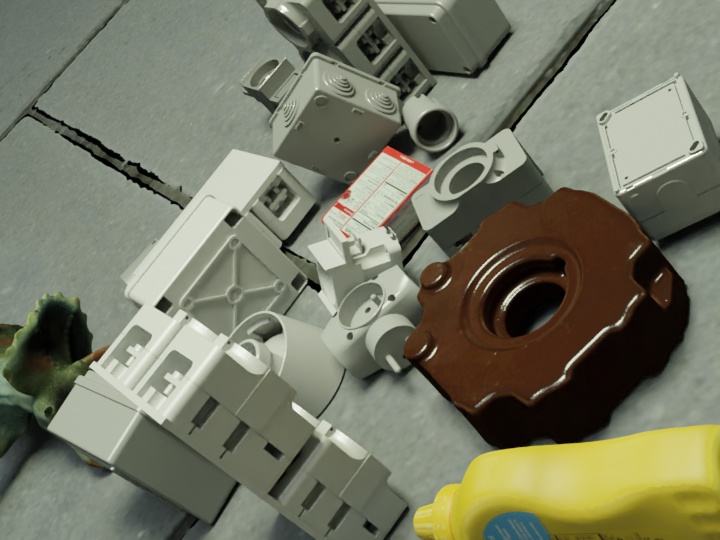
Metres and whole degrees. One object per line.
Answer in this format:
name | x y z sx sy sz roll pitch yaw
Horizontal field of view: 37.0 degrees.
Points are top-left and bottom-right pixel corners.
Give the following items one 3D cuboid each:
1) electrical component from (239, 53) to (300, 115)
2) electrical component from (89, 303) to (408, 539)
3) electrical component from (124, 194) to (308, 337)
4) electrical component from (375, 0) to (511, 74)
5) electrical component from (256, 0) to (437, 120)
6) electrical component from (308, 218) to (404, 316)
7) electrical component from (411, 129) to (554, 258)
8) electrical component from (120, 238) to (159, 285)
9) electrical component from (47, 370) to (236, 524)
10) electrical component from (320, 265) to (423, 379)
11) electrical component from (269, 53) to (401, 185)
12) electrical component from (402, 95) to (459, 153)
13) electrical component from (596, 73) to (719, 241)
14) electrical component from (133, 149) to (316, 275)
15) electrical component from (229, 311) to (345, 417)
electrical component | -0.079 -0.180 1.084 0.042 0.064 0.081 -51 35 -8
electrical component | -0.063 0.101 0.668 0.060 0.186 0.105 -53 35 -12
electrical component | -0.116 0.013 0.884 0.056 0.108 0.108 22 71 50
electrical component | 0.068 -0.224 0.967 0.057 0.078 0.113 -51 35 -14
electrical component | -0.015 -0.203 0.966 0.061 0.150 0.089 -51 35 -10
electrical component | 0.000 0.000 0.810 0.064 0.081 0.042 -20 33 -14
electrical component | 0.088 -0.055 0.790 0.089 0.055 0.050 -35 36 13
electrical component | -0.187 -0.009 1.036 0.081 0.043 0.043 -48 35 -5
electrical component | -0.160 0.132 0.805 0.109 0.109 0.056 10 64 50
electrical component | 0.020 0.045 0.766 0.077 0.044 0.079 -43 34 3
electrical component | -0.021 -0.127 0.928 0.099 0.100 0.048 -51 30 38
electrical component | 0.058 -0.125 0.910 0.040 0.040 0.046 -40 29 7
electrical component | 0.198 -0.074 0.694 0.062 0.061 0.096 -28 38 25
electrical component | -0.119 -0.028 0.969 0.150 0.061 0.089 -53 35 -12
electrical component | -0.065 0.081 0.821 0.099 0.064 0.099 -30 46 37
